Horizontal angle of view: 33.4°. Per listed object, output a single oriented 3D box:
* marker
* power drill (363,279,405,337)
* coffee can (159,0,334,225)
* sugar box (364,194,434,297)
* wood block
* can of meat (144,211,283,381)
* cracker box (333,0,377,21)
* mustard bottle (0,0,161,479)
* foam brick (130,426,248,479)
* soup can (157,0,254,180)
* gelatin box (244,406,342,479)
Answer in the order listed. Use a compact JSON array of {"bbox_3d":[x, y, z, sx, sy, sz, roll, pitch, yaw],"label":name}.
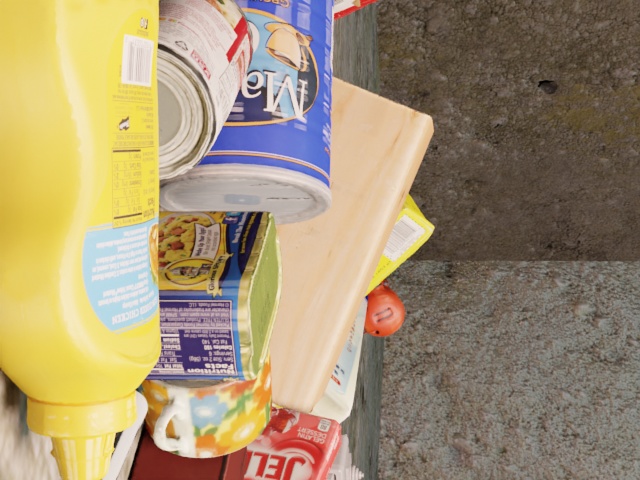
[{"bbox_3d":[-0.101,0.108,0.480,0.121,0.020,0.020,-77,165,-64],"label":"marker"},{"bbox_3d":[0.025,0.005,1.099,0.187,0.057,0.184,63,-4,-6],"label":"power drill"},{"bbox_3d":[-0.043,-0.088,0.626,0.103,0.103,0.140,66,25,-75],"label":"coffee can"},{"bbox_3d":[0.013,-0.037,0.839,0.048,0.093,0.176,36,17,-42],"label":"sugar box"},{"bbox_3d":[-0.004,0.001,0.717,0.090,0.090,0.206,-2,115,-83],"label":"wood block"},{"bbox_3d":[-0.066,0.024,0.508,0.102,0.084,0.057,-78,166,-61],"label":"can of meat"},{"bbox_3d":[-0.018,-0.272,0.674,0.164,0.072,0.213,31,54,-44],"label":"cracker box"},{"bbox_3d":[-0.090,-0.005,0.397,0.096,0.058,0.191,-35,124,-80],"label":"mustard bottle"},{"bbox_3d":[-0.072,0.133,0.597,0.078,0.051,0.053,-81,171,-53],"label":"foam brick"},{"bbox_3d":[-0.073,-0.079,0.511,0.102,0.068,0.068,-78,166,-60],"label":"soup can"},{"bbox_3d":[-0.039,0.137,0.655,0.030,0.089,0.073,86,22,-44],"label":"gelatin box"}]
